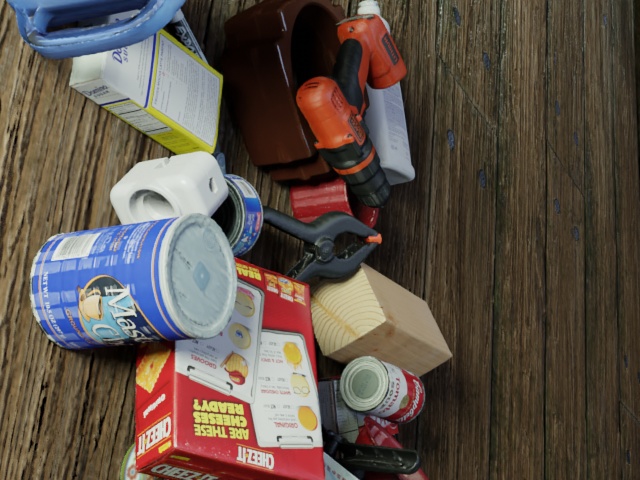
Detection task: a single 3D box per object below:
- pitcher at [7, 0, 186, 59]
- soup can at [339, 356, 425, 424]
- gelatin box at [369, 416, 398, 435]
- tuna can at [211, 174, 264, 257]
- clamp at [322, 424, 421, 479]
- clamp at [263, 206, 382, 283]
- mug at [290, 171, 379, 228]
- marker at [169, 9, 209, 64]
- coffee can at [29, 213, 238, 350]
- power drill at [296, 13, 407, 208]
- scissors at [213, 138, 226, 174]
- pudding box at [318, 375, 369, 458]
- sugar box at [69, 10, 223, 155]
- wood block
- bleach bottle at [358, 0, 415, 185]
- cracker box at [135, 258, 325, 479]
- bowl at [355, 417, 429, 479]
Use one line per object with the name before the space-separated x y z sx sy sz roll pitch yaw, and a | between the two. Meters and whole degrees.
pitcher | -0.142 -0.243 0.873 0.144 0.243 0.149 -50 133 -56
soup can | 0.075 0.181 1.287 0.102 0.069 0.068 30 58 -55
gelatin box | 0.071 0.223 1.391 0.089 0.030 0.073 1 83 -62
tuna can | -0.101 -0.024 1.066 0.033 0.086 0.086 0 84 -61
clamp | 0.004 0.222 1.156 0.164 0.210 0.036 32 62 -3
clamp | -0.008 0.001 1.208 0.171 0.039 0.120 -22 118 -31
mug | 0.021 -0.057 1.309 0.117 0.082 0.093 -47 124 -56
marker | -0.141 -0.213 1.107 0.121 0.020 0.020 64 33 -32
coffee can | -0.155 0.037 0.890 0.102 0.140 0.103 23 63 -59
power drill | 0.049 -0.154 1.228 0.184 0.057 0.187 58 37 -39
scissors | -0.101 -0.072 1.143 0.096 0.016 0.202 20 70 -63
pudding box | 0.025 0.221 1.297 0.089 0.039 0.113 5 76 -61
sugar box | -0.163 -0.153 1.025 0.176 0.048 0.093 32 56 -51
wood block | 0.073 0.109 1.333 0.205 0.090 0.091 31 31 -56
bleach bottle | 0.079 -0.208 1.480 0.102 0.068 0.251 20 63 -61
cracker box | -0.085 0.120 0.979 0.164 0.072 0.213 22 47 -34
bowl | 0.085 0.286 1.243 0.162 0.055 0.162 49 4 -5
